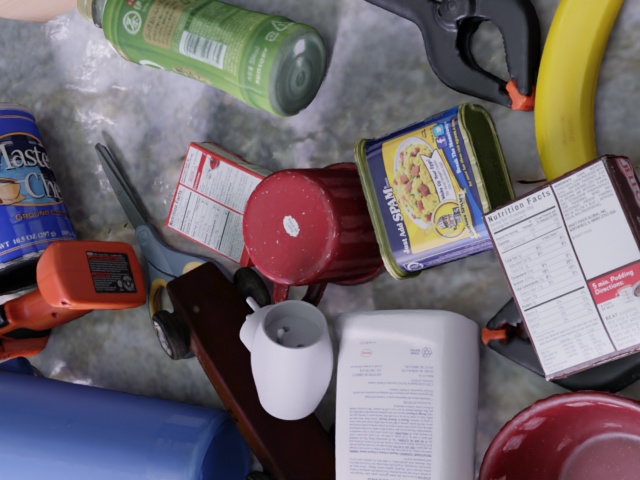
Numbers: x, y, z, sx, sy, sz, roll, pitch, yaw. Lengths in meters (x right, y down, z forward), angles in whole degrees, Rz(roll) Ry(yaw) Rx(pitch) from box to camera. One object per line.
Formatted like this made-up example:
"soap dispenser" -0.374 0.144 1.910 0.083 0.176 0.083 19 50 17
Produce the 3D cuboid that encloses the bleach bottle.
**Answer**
"bleach bottle" 0.050 0.174 0.701 0.103 0.068 0.251 -4 72 33

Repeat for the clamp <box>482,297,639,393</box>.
"clamp" 0.198 0.035 0.658 0.210 0.036 0.164 -6 81 37

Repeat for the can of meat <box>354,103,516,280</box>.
"can of meat" 0.080 -0.033 0.720 0.084 0.057 0.102 -19 82 30

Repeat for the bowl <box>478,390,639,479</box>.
"bowl" 0.181 0.170 0.665 0.162 0.055 0.162 2 94 33

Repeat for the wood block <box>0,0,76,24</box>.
"wood block" -0.197 -0.256 0.867 0.206 0.090 0.090 -16 84 33

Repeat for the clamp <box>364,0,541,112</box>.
"clamp" 0.099 -0.165 0.712 0.171 0.039 0.120 50 122 16

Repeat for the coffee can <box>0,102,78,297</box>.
"coffee can" -0.276 -0.033 0.922 0.103 0.102 0.140 -28 77 31

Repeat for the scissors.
"scissors" -0.126 -0.003 0.879 0.096 0.016 0.202 -22 80 30

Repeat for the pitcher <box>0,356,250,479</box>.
"pitcher" -0.187 0.185 0.839 0.243 0.144 0.149 4 99 21

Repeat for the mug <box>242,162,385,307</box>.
"mug" -0.005 0.001 0.762 0.093 0.081 0.117 28 107 29

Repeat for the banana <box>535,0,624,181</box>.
"banana" 0.169 -0.102 0.670 0.070 0.037 0.198 4 92 34

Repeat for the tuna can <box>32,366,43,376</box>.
"tuna can" -0.285 0.157 0.980 0.086 0.033 0.086 2 93 33

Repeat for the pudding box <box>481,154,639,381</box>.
"pudding box" 0.158 0.017 0.635 0.090 0.039 0.113 -27 76 38

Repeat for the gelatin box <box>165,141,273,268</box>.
"gelatin box" -0.072 -0.029 0.835 0.089 0.030 0.073 26 108 29

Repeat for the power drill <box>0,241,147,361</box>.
"power drill" -0.251 0.056 0.866 0.188 0.184 0.057 -22 79 29
